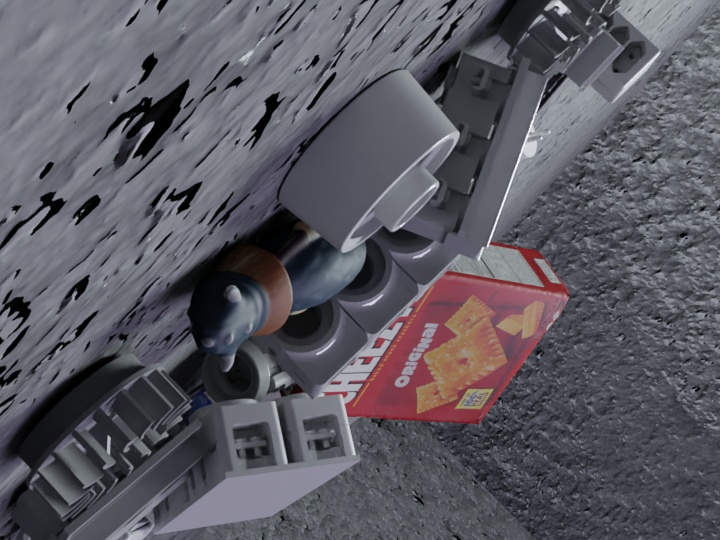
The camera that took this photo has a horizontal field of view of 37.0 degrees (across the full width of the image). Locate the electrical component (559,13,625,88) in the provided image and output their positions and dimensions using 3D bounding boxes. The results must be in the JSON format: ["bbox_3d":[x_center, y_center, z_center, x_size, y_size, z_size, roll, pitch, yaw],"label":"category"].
[{"bbox_3d":[0.162,-0.175,0.816,0.042,0.064,0.081,-46,173,19],"label":"electrical component"}]

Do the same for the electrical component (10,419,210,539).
[{"bbox_3d":[-0.172,0.145,0.737,0.121,0.063,0.078,-39,171,-41],"label":"electrical component"}]

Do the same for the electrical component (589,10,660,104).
[{"bbox_3d":[0.194,-0.180,0.895,0.047,0.083,0.075,-44,173,-9],"label":"electrical component"}]

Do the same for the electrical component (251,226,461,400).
[{"bbox_3d":[-0.008,0.004,0.758,0.150,0.089,0.061,-43,173,-16],"label":"electrical component"}]

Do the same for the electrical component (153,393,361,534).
[{"bbox_3d":[-0.091,0.151,0.848,0.105,0.060,0.186,-2,157,-28],"label":"electrical component"}]

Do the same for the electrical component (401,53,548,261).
[{"bbox_3d":[0.072,-0.077,0.714,0.078,0.063,0.121,98,12,-79],"label":"electrical component"}]

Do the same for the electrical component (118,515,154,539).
[{"bbox_3d":[-0.211,0.206,0.879,0.061,0.061,0.096,-45,174,-2],"label":"electrical component"}]

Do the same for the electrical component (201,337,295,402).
[{"bbox_3d":[-0.088,0.076,0.843,0.078,0.058,0.057,-22,180,26],"label":"electrical component"}]

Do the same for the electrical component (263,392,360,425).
[{"bbox_3d":[-0.045,0.104,1.006,0.150,0.089,0.062,-33,-156,-11],"label":"electrical component"}]

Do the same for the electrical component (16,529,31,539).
[{"bbox_3d":[-0.218,0.195,0.790,0.078,0.058,0.057,-37,167,-48],"label":"electrical component"}]

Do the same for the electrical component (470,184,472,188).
[{"bbox_3d":[0.092,-0.076,0.979,0.058,0.078,0.057,-16,-179,-23],"label":"electrical component"}]

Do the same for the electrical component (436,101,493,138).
[{"bbox_3d":[0.074,-0.099,0.816,0.065,0.047,0.077,-50,172,35],"label":"electrical component"}]

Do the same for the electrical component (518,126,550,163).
[{"bbox_3d":[0.142,-0.121,1.021,0.079,0.044,0.077,-8,-161,37],"label":"electrical component"}]

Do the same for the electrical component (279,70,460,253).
[{"bbox_3d":[0.012,-0.057,0.632,0.108,0.060,0.108,-44,173,-6],"label":"electrical component"}]
